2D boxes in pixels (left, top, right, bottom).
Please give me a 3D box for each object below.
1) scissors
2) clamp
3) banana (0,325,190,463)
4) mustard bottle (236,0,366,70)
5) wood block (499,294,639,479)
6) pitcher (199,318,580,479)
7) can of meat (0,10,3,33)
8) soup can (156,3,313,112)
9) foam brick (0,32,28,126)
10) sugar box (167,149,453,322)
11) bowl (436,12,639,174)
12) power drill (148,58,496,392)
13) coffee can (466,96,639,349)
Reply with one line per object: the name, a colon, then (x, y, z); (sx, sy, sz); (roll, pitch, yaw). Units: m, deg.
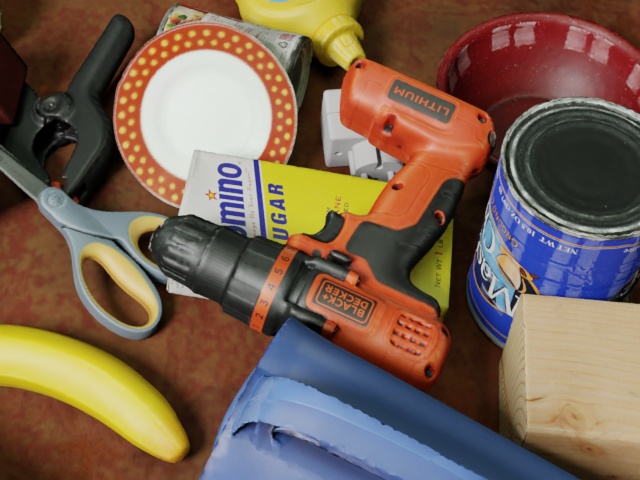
scissors: (-0.155, -0.026, 0.706); (0.096, 0.016, 0.202); (-29, 77, -30)
clamp: (-0.197, -0.090, 0.767); (0.120, 0.039, 0.171); (-8, 56, 11)
banana: (-0.170, 0.088, 0.646); (0.198, 0.037, 0.069); (7, 72, 5)
mustard bottle: (-0.022, -0.198, 0.835); (0.096, 0.058, 0.192); (-24, 58, -22)
wood block: (0.213, 0.099, 0.613); (0.206, 0.090, 0.091); (5, 55, 2)
pitcher: (0.059, 0.145, 0.534); (0.243, 0.145, 0.149); (25, 20, 6)
can of meat: (-0.299, -0.175, 0.805); (0.083, 0.057, 0.102); (-32, 49, -24)
soup can: (-0.063, -0.128, 0.779); (0.102, 0.068, 0.068); (15, 56, 9)
foam brick: (-0.253, -0.112, 0.744); (0.078, 0.051, 0.053); (-5, 61, 16)
sugar box: (-0.005, 0.001, 0.692); (0.176, 0.048, 0.093); (10, 56, -5)
bowl: (0.161, -0.089, 0.764); (0.162, 0.055, 0.162); (1, 55, -1)
power drill: (0.014, -0.019, 0.646); (0.184, 0.057, 0.187); (25, 64, 3)
coffee can: (0.150, -0.002, 0.651); (0.103, 0.140, 0.103); (1, 55, -1)
